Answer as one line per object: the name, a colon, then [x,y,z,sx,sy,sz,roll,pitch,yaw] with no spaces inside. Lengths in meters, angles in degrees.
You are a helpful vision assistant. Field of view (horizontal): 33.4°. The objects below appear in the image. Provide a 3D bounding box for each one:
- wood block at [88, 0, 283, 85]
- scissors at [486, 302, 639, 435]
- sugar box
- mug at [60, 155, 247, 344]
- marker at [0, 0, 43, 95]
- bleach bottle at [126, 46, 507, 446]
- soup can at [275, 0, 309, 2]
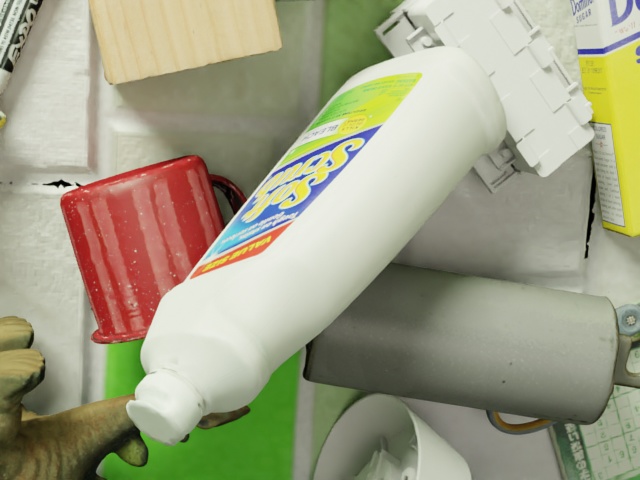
wood block: [-0.089,-0.190,0.543,0.090,0.091,0.206,-14,103,-9]
scissors: [0.175,0.040,0.667,0.201,0.016,0.096,-39,89,-5]
sugar box: [0.209,-0.098,0.645,0.093,0.048,0.176,-14,104,-9]
mug: [-0.083,-0.001,0.587,0.117,0.093,0.081,-23,101,-39]
marker: [-0.168,-0.111,0.577,0.020,0.020,0.121,23,95,-15]
bleach bottle: [-0.003,0.001,0.528,0.250,0.103,0.068,-51,120,-37]
soup can: [-0.004,-0.182,0.574,0.068,0.068,0.102,-7,102,-11]
